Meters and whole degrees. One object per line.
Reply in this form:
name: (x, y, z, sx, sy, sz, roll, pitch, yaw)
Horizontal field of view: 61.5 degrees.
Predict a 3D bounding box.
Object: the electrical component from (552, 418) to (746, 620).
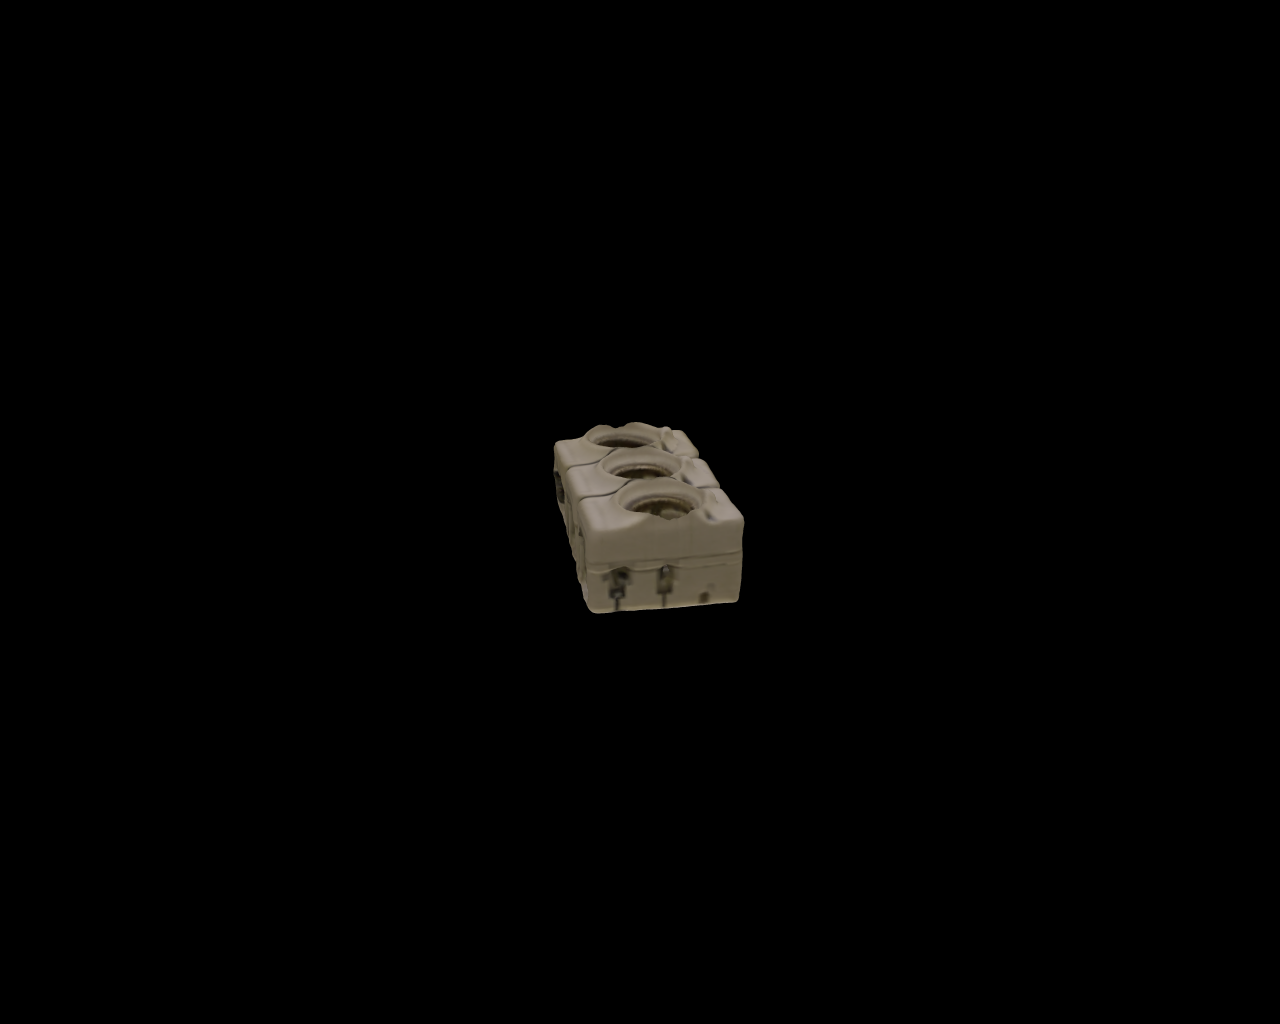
electrical component: (0.001, -0.003, 0.650, 0.089, 0.061, 0.150, -5, 25, -10)
